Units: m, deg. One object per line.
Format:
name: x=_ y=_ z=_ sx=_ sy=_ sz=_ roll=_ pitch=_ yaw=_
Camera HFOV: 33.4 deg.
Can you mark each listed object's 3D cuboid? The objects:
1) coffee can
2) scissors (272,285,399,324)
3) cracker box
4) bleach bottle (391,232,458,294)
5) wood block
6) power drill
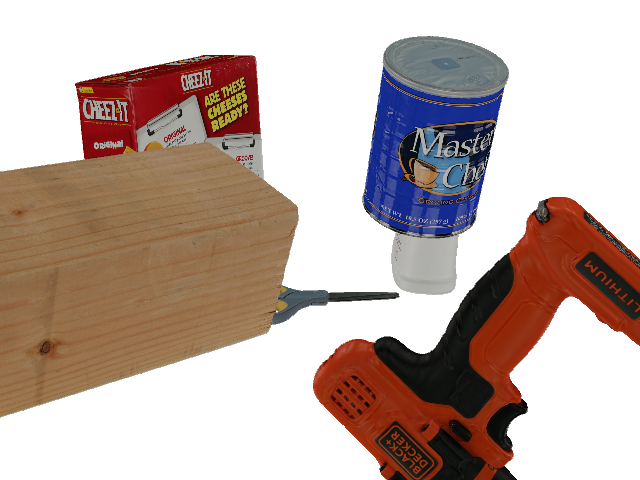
coffee can: x=0.095 y=-0.088 z=0.904 sx=0.102 sy=0.140 sz=0.103 roll=5 pitch=34 yaw=-4
scissors: x=-0.008 y=0.072 z=1.192 sx=0.201 sy=0.016 sz=0.096 roll=5 pitch=24 yaw=-3
cracker box: x=-0.121 y=-0.042 z=0.916 sx=0.072 sy=0.214 sz=0.163 roll=7 pitch=19 yaw=32
bleach bottle: x=0.120 y=-0.075 z=1.101 sx=0.068 sy=0.251 sz=0.102 roll=4 pitch=30 yaw=-3
wood block: x=-0.122 y=0.016 z=0.569 sx=0.205 sy=0.091 sz=0.090 roll=-14 pitch=39 yaw=-43
power drill: x=0.115 y=0.084 z=0.589 sx=0.184 sy=0.188 sz=0.057 roll=43 pitch=15 yaw=1
